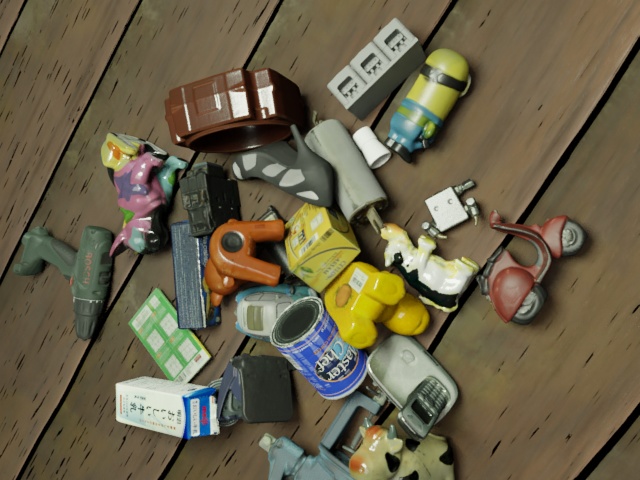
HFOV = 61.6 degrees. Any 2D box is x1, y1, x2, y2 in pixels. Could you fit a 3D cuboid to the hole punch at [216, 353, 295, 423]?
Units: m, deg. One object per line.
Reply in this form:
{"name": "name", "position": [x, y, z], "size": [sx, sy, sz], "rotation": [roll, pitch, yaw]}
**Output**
{"name": "hole punch", "position": [-0.115, 0.260, 0.934], "size": [0.092, 0.142, 0.116], "rotation": [-25, 60, 44]}

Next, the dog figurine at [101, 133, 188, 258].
{"name": "dog figurine", "position": [-0.359, -0.076, 1.035], "size": [0.192, 0.108, 0.219], "rotation": [26, 101, 17]}

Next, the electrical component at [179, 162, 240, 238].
{"name": "electrical component", "position": [-0.196, -0.071, 0.970], "size": [0.058, 0.115, 0.134], "rotation": [-10, 87, 18]}

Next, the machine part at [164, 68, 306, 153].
{"name": "machine part", "position": [-0.139, -0.209, 0.905], "size": [0.201, 0.201, 0.087], "rotation": [-11, 90, 19]}

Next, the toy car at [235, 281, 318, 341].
{"name": "toy car", "position": [-0.087, 0.127, 0.936], "size": [0.162, 0.103, 0.109], "rotation": [2, 89, 18]}

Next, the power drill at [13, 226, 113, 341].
{"name": "power drill", "position": [-0.526, 0.070, 1.106], "size": [0.208, 0.086, 0.232], "rotation": [18, 94, 23]}

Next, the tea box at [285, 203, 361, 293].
{"name": "tea box", "position": [-0.002, -0.003, 0.870], "size": [0.068, 0.170, 0.098], "rotation": [39, 106, -20]}

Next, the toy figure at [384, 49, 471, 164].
{"name": "toy figure", "position": [0.171, -0.213, 0.854], "size": [0.082, 0.089, 0.180], "rotation": [37, 99, 9]}

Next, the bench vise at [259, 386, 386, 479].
{"name": "bench vise", "position": [0.023, 0.344, 0.892], "size": [0.224, 0.128, 0.240], "rotation": [28, 78, 27]}

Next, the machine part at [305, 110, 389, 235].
{"name": "machine part", "position": [0.042, -0.114, 0.894], "size": [0.079, 0.079, 0.243], "rotation": [-35, 70, 16]}

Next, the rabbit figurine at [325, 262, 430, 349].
{"name": "rabbit figurine", "position": [0.093, 0.107, 0.855], "size": [0.162, 0.173, 0.121], "rotation": [22, 91, 61]}

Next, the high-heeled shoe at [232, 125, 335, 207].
{"name": "high-heeled shoe", "position": [-0.065, -0.099, 0.918], "size": [0.249, 0.086, 0.145], "rotation": [-21, 92, 55]}

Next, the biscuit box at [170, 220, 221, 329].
{"name": "biscuit box", "position": [-0.233, 0.063, 1.011], "size": [0.063, 0.059, 0.202], "rotation": [-5, 88, 21]}

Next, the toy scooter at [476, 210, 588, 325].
{"name": "toy scooter", "position": [0.298, 0.029, 0.814], "size": [0.135, 0.075, 0.183], "rotation": [32, 96, 16]}

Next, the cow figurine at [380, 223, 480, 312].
{"name": "cow figurine", "position": [0.161, 0.042, 0.869], "size": [0.167, 0.068, 0.098], "rotation": [30, 105, 18]}

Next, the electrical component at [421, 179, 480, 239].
{"name": "electrical component", "position": [0.209, -0.045, 0.862], "size": [0.102, 0.045, 0.078], "rotation": [-23, 84, 18]}

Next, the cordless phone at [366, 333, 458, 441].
{"name": "cordless phone", "position": [0.125, 0.226, 0.816], "size": [0.147, 0.184, 0.088], "rotation": [46, 108, 14]}

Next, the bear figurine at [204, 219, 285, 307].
{"name": "bear figurine", "position": [-0.136, 0.046, 0.929], "size": [0.132, 0.195, 0.120], "rotation": [6, 64, -7]}

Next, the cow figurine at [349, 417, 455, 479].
{"name": "cow figurine", "position": [0.127, 0.334, 0.816], "size": [0.086, 0.195, 0.127], "rotation": [-6, 79, 53]}

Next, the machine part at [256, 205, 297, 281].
{"name": "machine part", "position": [-0.074, 0.011, 0.968], "size": [0.084, 0.039, 0.139], "rotation": [-40, 75, 6]}
